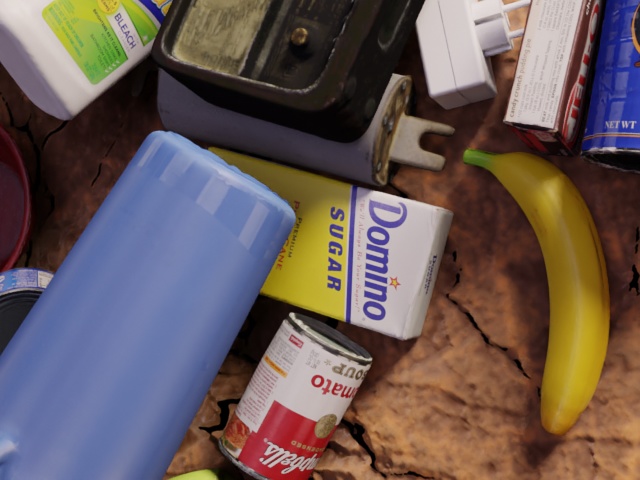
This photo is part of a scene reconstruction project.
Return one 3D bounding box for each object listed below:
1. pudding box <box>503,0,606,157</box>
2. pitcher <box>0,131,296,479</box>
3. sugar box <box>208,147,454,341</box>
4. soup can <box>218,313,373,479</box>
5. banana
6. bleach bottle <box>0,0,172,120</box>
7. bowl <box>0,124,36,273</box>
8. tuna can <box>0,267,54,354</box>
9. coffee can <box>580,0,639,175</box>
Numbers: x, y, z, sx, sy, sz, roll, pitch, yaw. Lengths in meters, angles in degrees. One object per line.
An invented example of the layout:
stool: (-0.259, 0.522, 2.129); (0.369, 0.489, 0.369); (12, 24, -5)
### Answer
pudding box: (0.151, -0.115, 0.670); (0.039, 0.090, 0.113); (11, 89, 21)
pitcher: (-0.115, 0.061, 0.677); (0.145, 0.149, 0.243); (31, 89, -21)
sugar box: (-0.005, 0.001, 0.742); (0.176, 0.048, 0.093); (16, 94, 22)
soup can: (-0.016, 0.109, 0.727); (0.068, 0.068, 0.102); (30, 96, 19)
banana: (0.152, 0.024, 0.691); (0.070, 0.037, 0.198); (-22, 77, 36)
bleach bottle: (-0.115, -0.198, 0.738); (0.250, 0.102, 0.068); (-45, 43, -18)
bowl: (-0.281, -0.023, 0.839); (0.162, 0.055, 0.162); (-1, 86, 20)
tuna can: (-0.218, 0.063, 0.795); (0.086, 0.086, 0.034); (-42, 33, 12)
coffee can: (0.218, -0.111, 0.639); (0.103, 0.102, 0.140); (9, 89, 20)
